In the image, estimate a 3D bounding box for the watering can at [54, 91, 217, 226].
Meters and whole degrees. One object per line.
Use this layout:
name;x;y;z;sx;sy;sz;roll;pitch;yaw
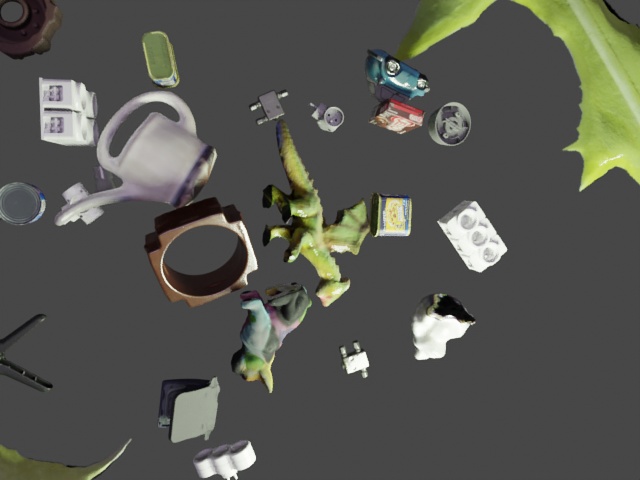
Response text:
watering can;-0.355;-0.137;1.050;0.223;0.351;0.103;31;-14;-13

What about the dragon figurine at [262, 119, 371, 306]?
dragon figurine;0.004;-0.058;1.161;0.242;0.413;0.121;6;-9;-30

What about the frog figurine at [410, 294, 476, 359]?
frog figurine;0.281;0.211;1.238;0.137;0.156;0.125;0;41;-21
